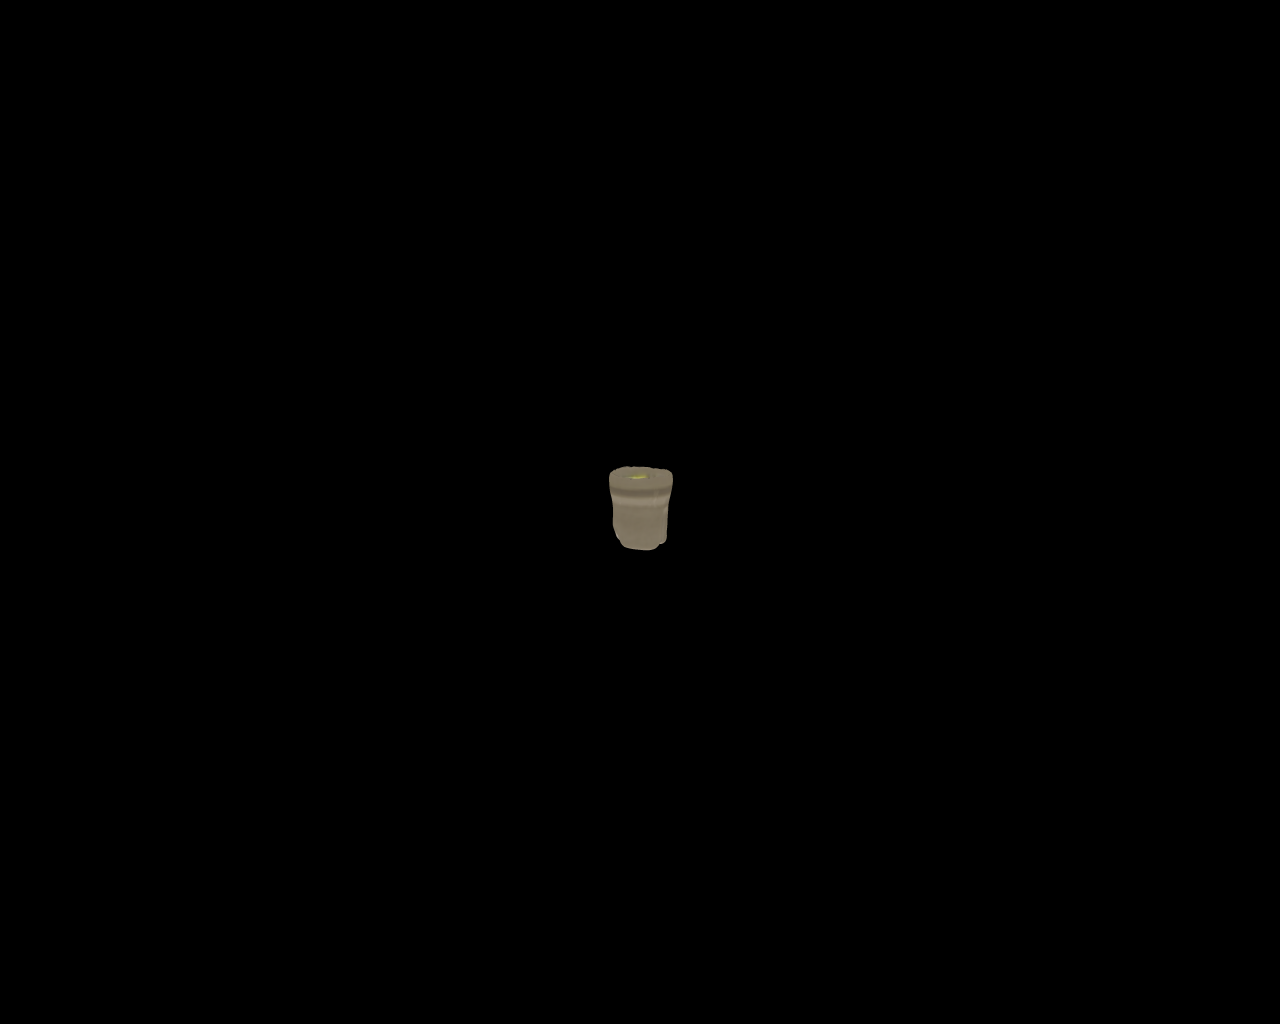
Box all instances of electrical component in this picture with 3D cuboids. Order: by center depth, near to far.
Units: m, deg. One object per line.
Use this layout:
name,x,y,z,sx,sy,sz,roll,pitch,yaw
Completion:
electrical component,0.001,-0.003,0.650,0.040,0.046,0.040,0,12,0
